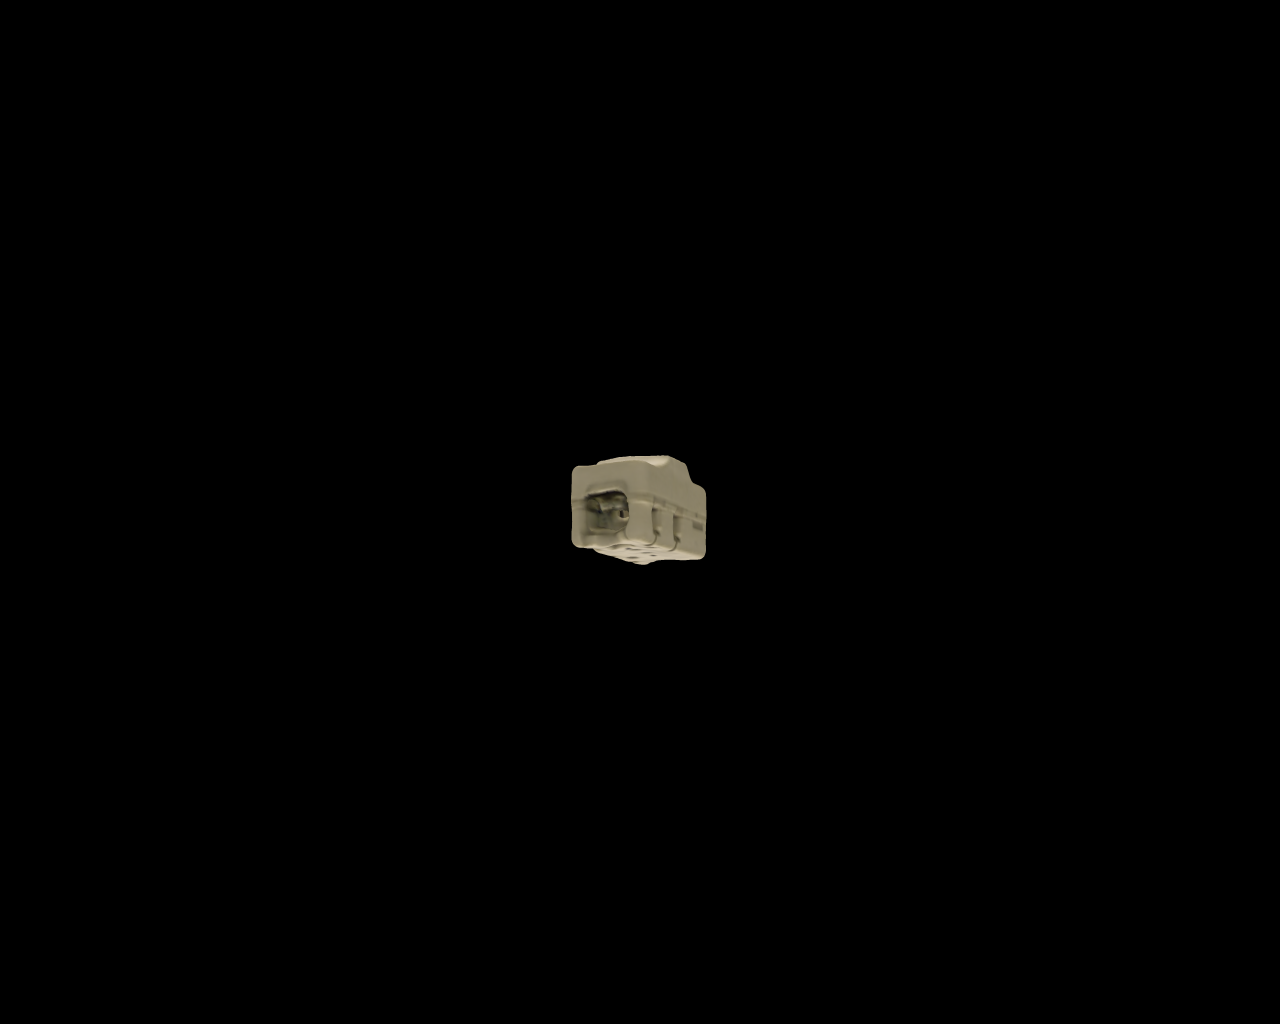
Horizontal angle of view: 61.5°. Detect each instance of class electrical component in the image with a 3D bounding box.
[{"bbox_3d":[0.001,-0.003,0.650,0.050,0.056,0.089,-6,-13,27],"label":"electrical component"}]
